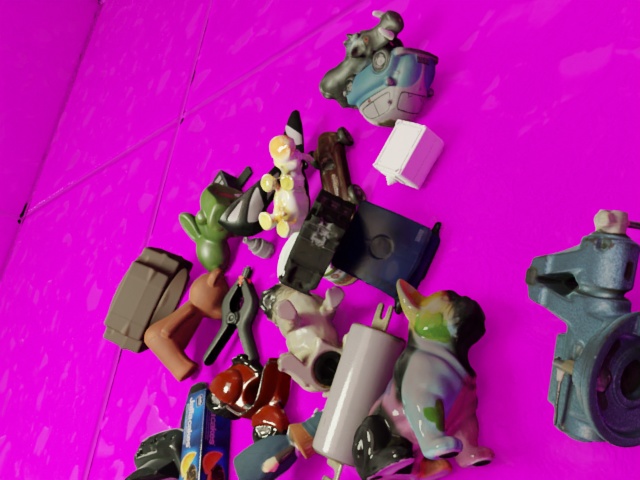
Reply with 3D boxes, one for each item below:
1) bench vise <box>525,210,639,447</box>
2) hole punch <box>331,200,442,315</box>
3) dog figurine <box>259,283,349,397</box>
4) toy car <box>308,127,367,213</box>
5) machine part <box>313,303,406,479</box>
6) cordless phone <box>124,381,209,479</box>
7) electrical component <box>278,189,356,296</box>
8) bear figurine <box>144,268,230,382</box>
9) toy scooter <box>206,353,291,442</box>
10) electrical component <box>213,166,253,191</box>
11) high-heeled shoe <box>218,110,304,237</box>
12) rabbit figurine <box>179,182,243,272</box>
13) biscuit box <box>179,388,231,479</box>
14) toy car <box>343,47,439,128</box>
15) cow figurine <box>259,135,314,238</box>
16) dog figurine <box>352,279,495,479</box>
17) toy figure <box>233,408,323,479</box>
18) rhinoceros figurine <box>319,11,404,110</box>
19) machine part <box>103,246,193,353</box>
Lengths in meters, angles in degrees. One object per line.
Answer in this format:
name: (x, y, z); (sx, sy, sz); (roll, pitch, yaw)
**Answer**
bench vise: (0.285, 0.085, 0.458); (0.241, 0.129, 0.223); (16, 89, 68)
hole punch: (0.092, 0.015, 0.752); (0.116, 0.092, 0.142); (24, 84, 47)
dog figurine: (-0.024, 0.146, 0.819); (0.190, 0.121, 0.172); (162, 105, -73)
toy car: (0.024, -0.110, 0.925); (0.089, 0.053, 0.202); (-31, 48, 30)
machine part: (0.052, 0.198, 0.697); (0.079, 0.079, 0.243); (7, 74, 49)
cordless phone: (-0.266, 0.352, 0.975); (0.147, 0.088, 0.184); (-29, 39, 35)
electrical component: (-0.002, -0.002, 0.749); (0.114, 0.058, 0.134); (-62, 2, 23)
bear figurine: (-0.229, 0.155, 1.022); (0.196, 0.132, 0.120); (-41, -3, -19)
toy scooter: (-0.101, 0.231, 0.847); (0.184, 0.075, 0.135); (16, 83, 45)
electrical component: (-0.200, -0.116, 1.175); (0.119, 0.047, 0.075); (-47, 42, 20)
high-heeled shoe: (-0.107, -0.126, 0.993); (0.086, 0.145, 0.248); (135, 139, -77)
rabbit figurine: (-0.215, -0.019, 1.076); (0.159, 0.121, 0.170); (32, 113, 33)
biscuit box: (-0.189, 0.352, 0.886); (0.059, 0.062, 0.203); (-28, 51, 34)
toy car: (0.112, -0.233, 0.861); (0.162, 0.109, 0.103); (-20, 72, 50)
cow figurine: (-0.048, -0.095, 0.915); (0.068, 0.098, 0.167); (16, 109, 31)
dog figurine: (0.115, 0.159, 0.634); (0.191, 0.108, 0.219); (-34, 43, 34)
toy figure: (-0.043, 0.285, 0.743); (0.154, 0.057, 0.064); (-25, 34, -9)
rhinoceros figurine: (0.076, -0.314, 0.935); (0.190, 0.112, 0.073); (-38, 42, 38)
machine part: (-0.347, 0.117, 1.093); (0.201, 0.087, 0.201); (135, 160, -86)
